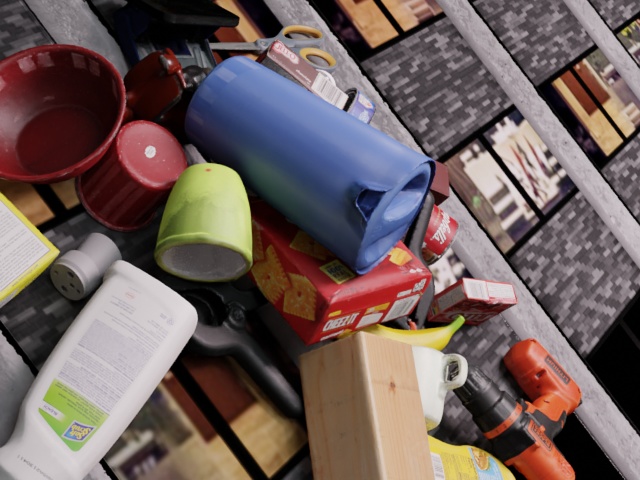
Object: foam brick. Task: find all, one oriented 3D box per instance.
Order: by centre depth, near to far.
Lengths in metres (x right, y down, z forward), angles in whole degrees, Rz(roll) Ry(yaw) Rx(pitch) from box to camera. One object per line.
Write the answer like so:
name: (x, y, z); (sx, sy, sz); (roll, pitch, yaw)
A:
foam brick: (0.119, -0.075, 1.352); (0.078, 0.053, 0.051); (22, 51, -28)

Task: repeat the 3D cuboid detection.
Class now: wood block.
wood block: (0.050, 0.208, 1.069); (0.090, 0.090, 0.206); (20, 54, -46)

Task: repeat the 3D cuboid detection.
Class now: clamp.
clamp: (-0.089, 0.092, 1.079); (0.209, 0.036, 0.164); (17, 53, -39)
clamp: (0.080, 0.028, 1.241); (0.120, 0.039, 0.171); (-4, 86, -5)

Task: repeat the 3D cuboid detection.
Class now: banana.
banana: (0.066, 0.099, 1.192); (0.197, 0.037, 0.069); (14, 86, -23)

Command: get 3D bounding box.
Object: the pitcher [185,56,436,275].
pitcher: (-0.012, -0.081, 1.084); (0.243, 0.149, 0.144); (35, 51, 18)

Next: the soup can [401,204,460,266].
soup can: (0.110, -0.024, 1.302); (0.102, 0.069, 0.068); (36, 46, -14)

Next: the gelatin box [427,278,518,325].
gelatin box: (0.183, 0.077, 1.293); (0.089, 0.073, 0.030); (8, 60, -37)

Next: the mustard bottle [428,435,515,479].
mustard bottle: (0.157, 0.269, 1.158); (0.191, 0.058, 0.096); (19, 43, -29)

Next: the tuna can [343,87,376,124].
tuna can: (0.028, -0.142, 1.298); (0.033, 0.086, 0.086); (38, 46, -18)

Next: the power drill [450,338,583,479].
power drill: (0.234, 0.188, 1.246); (0.184, 0.057, 0.187); (50, 31, -2)

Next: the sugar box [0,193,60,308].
sugar box: (-0.330, -0.019, 0.955); (0.176, 0.048, 0.093); (45, 45, -2)

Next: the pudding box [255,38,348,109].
pudding box: (-0.038, -0.170, 1.259); (0.113, 0.090, 0.039); (39, 47, -14)

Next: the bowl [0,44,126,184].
bowl: (-0.260, -0.111, 1.031); (0.162, 0.055, 0.162); (-3, 60, 5)

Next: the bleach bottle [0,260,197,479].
bleach bottle: (-0.212, 0.137, 0.928); (0.102, 0.068, 0.250); (31, 54, 6)

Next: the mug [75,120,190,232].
mug: (-0.177, -0.065, 1.082); (0.117, 0.082, 0.093); (13, 55, -33)

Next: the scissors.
scissors: (-0.055, -0.229, 1.325); (0.096, 0.016, 0.201); (46, 42, 18)

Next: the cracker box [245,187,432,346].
cracker box: (-0.007, 0.001, 1.139); (0.163, 0.072, 0.214); (-12, 51, -44)
